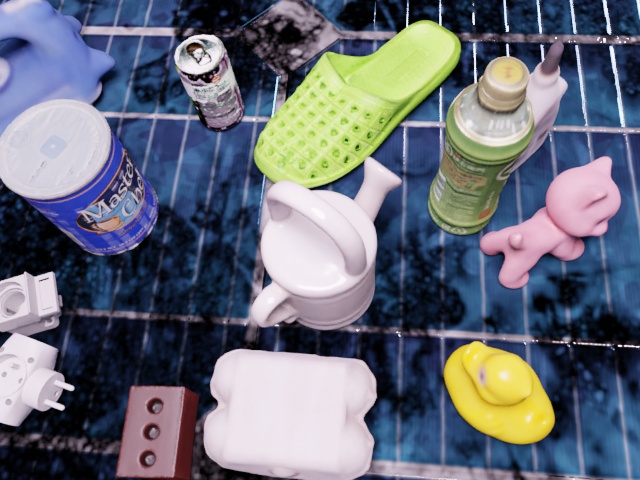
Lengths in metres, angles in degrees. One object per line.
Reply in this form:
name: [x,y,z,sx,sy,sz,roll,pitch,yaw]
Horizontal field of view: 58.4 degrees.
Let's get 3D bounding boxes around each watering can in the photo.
watering can: [0.003,0.001,0.503,0.100,0.194,0.173,17,69,11]

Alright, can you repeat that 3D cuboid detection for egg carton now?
egg carton: [-0.026,0.154,0.508,0.150,0.069,0.107,3,67,5]

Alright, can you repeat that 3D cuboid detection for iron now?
iron: [-0.368,-0.175,0.628,0.258,0.141,0.118,-40,70,-13]

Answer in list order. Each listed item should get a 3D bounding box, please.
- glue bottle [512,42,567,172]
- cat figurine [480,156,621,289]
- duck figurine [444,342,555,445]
glue bottle: [0.206,-0.129,0.557,0.078,0.173,0.037,-38,70,-12]
cat figurine: [0.224,-0.021,0.540,0.128,0.118,0.067,-28,68,-8]
duck figurine: [0.161,0.129,0.498,0.104,0.086,0.077,42,75,18]
